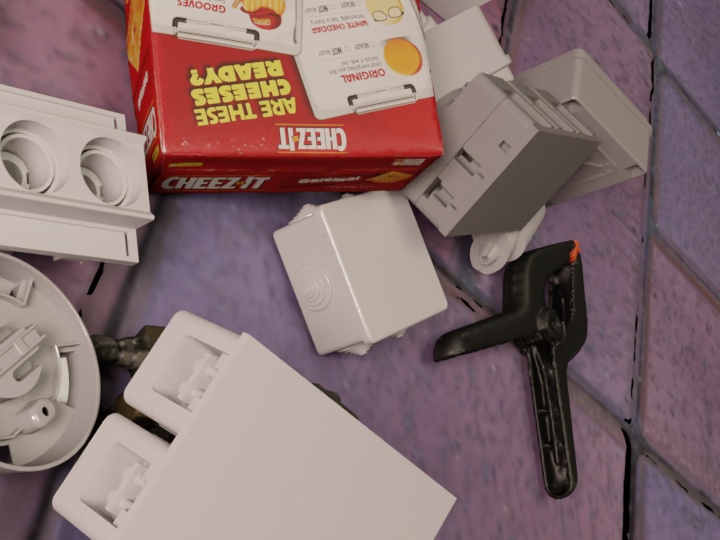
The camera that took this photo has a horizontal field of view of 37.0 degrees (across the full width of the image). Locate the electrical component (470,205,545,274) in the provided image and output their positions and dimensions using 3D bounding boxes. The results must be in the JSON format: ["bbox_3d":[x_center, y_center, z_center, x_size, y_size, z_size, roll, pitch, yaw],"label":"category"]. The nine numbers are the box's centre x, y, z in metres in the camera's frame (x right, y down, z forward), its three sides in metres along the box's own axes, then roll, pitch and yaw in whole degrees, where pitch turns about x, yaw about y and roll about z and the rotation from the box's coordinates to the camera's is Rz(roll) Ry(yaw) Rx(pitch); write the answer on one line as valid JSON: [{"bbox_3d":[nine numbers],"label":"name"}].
[{"bbox_3d":[0.110,-0.030,0.827,0.043,0.043,0.081,56,41,-16],"label":"electrical component"}]

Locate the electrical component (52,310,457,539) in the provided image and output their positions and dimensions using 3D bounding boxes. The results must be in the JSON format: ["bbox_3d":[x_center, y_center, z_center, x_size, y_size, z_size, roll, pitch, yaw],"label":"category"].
[{"bbox_3d":[-0.045,0.111,0.522,0.186,0.060,0.105,44,72,-43],"label":"electrical component"}]

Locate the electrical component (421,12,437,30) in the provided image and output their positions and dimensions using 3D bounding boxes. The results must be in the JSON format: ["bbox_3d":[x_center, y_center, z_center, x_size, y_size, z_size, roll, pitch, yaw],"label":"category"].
[{"bbox_3d":[0.038,-0.179,0.814,0.078,0.040,0.040,49,43,-22],"label":"electrical component"}]

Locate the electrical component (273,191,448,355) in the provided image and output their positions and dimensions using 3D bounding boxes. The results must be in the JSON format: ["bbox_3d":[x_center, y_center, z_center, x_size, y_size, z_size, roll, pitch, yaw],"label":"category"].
[{"bbox_3d":[0.000,0.000,0.683,0.100,0.048,0.099,-20,89,-51],"label":"electrical component"}]

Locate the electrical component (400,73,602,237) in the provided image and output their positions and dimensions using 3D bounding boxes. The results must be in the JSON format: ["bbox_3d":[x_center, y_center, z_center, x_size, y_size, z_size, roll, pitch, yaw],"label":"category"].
[{"bbox_3d":[0.093,-0.077,0.726,0.061,0.089,0.150,47,22,16],"label":"electrical component"}]

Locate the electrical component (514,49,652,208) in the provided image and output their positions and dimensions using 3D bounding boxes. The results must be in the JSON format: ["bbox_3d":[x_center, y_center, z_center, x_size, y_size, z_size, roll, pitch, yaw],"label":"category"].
[{"bbox_3d":[0.162,-0.111,0.873,0.109,0.109,0.056,37,51,-33],"label":"electrical component"}]

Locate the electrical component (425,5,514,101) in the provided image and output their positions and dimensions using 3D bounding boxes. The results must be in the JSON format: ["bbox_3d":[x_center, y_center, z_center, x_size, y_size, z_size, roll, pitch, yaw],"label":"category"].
[{"bbox_3d":[0.041,-0.127,0.743,0.113,0.078,0.057,-32,96,-30],"label":"electrical component"}]

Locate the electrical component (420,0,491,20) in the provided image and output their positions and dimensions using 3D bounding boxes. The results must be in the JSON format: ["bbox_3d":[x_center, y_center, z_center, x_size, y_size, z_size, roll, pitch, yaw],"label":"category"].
[{"bbox_3d":[0.051,-0.282,0.823,0.186,0.105,0.060,29,53,-39],"label":"electrical component"}]

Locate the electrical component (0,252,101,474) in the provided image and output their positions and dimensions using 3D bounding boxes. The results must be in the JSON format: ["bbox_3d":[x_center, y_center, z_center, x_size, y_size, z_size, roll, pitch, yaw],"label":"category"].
[{"bbox_3d":[-0.161,0.042,0.466,0.099,0.064,0.099,23,57,-41],"label":"electrical component"}]

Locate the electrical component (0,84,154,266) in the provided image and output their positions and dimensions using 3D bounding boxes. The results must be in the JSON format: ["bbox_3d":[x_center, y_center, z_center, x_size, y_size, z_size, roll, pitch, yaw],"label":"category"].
[{"bbox_3d":[-0.166,-0.043,0.499,0.121,0.063,0.078,8,67,-47],"label":"electrical component"}]
